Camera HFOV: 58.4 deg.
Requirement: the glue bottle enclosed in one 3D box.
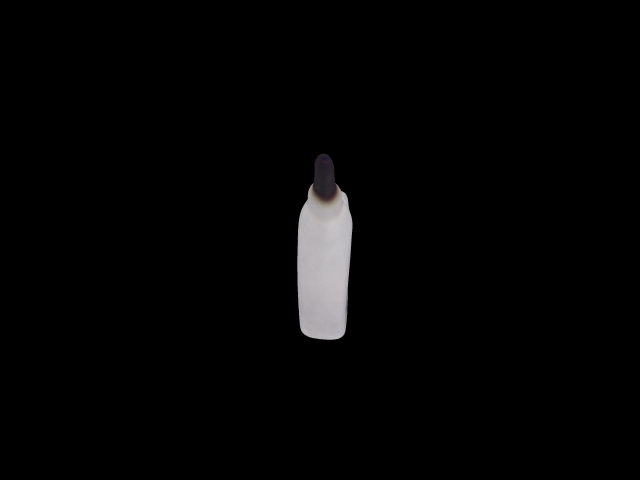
[{"bbox_3d":[0.004,0.001,0.400,0.037,0.173,0.078,3,55,2],"label":"glue bottle"}]
